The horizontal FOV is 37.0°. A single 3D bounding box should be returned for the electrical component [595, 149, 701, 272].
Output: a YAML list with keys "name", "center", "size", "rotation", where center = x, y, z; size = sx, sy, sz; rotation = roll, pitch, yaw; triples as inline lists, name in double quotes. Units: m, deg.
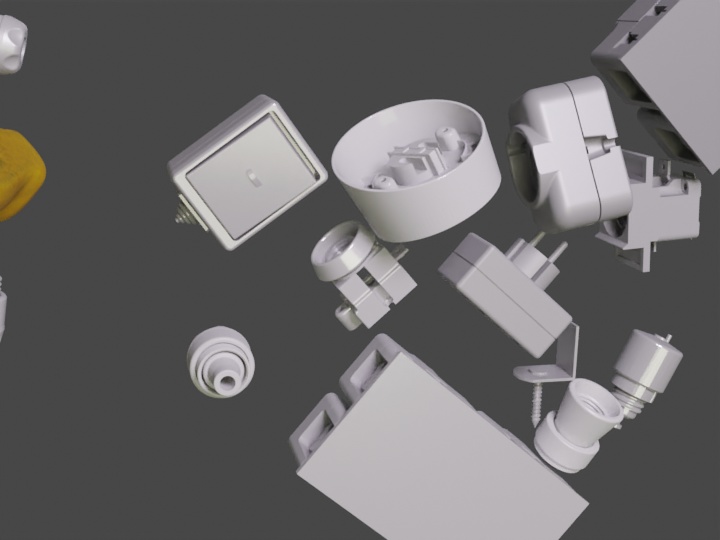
- name: "electrical component"
  center: [0.205, -0.043, 0.760]
  size: [0.064, 0.042, 0.081]
  rotation: [-5, 105, -14]

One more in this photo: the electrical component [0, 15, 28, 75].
- name: "electrical component"
  center: [-0.231, -0.137, 0.636]
  size: [0.061, 0.035, 0.035]
  rotation: [11, 101, -14]

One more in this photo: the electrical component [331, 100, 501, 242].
- name: "electrical component"
  center: [0.038, -0.065, 0.688]
  size: [0.099, 0.099, 0.064]
  rotation: [-30, 115, -5]

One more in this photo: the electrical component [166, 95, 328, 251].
- name: "electrical component"
  center: [-0.077, -0.058, 0.679]
  size: [0.096, 0.061, 0.061]
  rotation: [-37, 109, -2]

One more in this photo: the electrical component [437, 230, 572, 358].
- name: "electrical component"
  center: [0.112, 0.003, 0.746]
  size: [0.083, 0.047, 0.075]
  rotation: [41, 92, -19]

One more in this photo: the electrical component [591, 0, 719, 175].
- name: "electrical component"
  center: [0.261, -0.171, 0.731]
  size: [0.186, 0.060, 0.105]
  rotation: [-45, 109, 0]

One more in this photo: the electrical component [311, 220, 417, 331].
- name: "electrical component"
  center: [0.000, 0.000, 0.720]
  size: [0.066, 0.048, 0.055]
  rotation: [-42, 117, -1]

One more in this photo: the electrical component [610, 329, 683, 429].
- name: "electrical component"
  center: [0.205, 0.080, 0.791]
  size: [0.040, 0.040, 0.078]
  rotation: [24, 97, -18]

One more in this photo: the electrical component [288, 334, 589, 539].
- name: "electrical component"
  center: [0.054, 0.142, 0.760]
  size: [0.186, 0.060, 0.105]
  rotation: [40, 92, -19]

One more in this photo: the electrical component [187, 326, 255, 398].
- name: "electrical component"
  center: [-0.090, 0.064, 0.705]
  size: [0.043, 0.062, 0.043]
  rotation: [-3, 104, -13]

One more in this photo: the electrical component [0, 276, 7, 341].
- name: "electrical component"
  center: [-0.241, 0.015, 0.667]
  size: [0.043, 0.043, 0.062]
  rotation: [6, 100, -15]

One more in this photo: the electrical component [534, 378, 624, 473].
- name: "electrical component"
  center: [0.158, 0.113, 0.780]
  size: [0.045, 0.045, 0.055]
  rotation: [20, 118, -17]

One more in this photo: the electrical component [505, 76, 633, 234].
- name: "electrical component"
  center: [0.136, -0.075, 0.719]
  size: [0.059, 0.054, 0.095]
  rotation: [-14, 88, -10]
